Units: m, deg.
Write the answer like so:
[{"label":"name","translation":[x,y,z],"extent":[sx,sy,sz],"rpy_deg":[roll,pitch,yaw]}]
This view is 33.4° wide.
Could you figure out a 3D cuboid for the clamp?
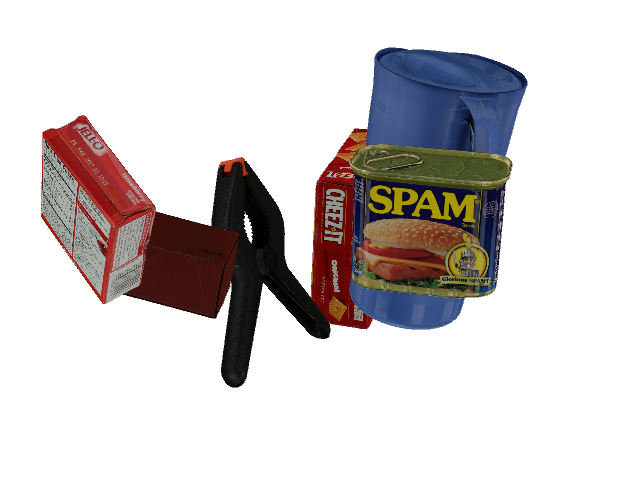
[{"label":"clamp","translation":[-0.055,0.024,1.036],"extent":[0.036,0.210,0.164],"rpy_deg":[-10,0,34]}]

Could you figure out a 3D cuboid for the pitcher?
[{"label":"pitcher","translation":[0.098,-0.041,0.955],"extent":[0.145,0.243,0.149],"rpy_deg":[20,27,24]}]

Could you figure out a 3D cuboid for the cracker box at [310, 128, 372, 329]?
[{"label":"cracker box","translation":[0.044,-0.021,1.202],"extent":[0.072,0.164,0.213],"rpy_deg":[6,22,11]}]

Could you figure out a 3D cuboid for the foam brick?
[{"label":"foam brick","translation":[-0.108,0.018,0.821],"extent":[0.078,0.051,0.053],"rpy_deg":[15,31,2]}]

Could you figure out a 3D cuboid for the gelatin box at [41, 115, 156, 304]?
[{"label":"gelatin box","translation":[-0.130,-0.017,0.616],"extent":[0.030,0.073,0.089],"rpy_deg":[-29,-21,-30]}]

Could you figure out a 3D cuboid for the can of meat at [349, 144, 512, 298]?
[{"label":"can of meat","translation":[0.070,-0.012,0.697],"extent":[0.102,0.084,0.057],"rpy_deg":[6,24,12]}]
